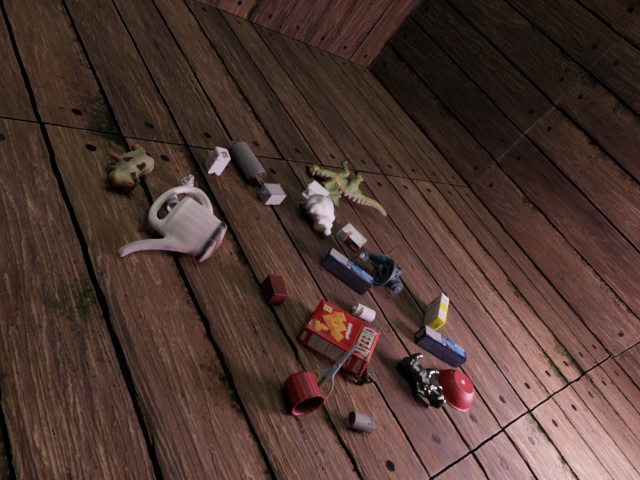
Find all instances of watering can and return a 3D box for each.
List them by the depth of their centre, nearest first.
[{"bbox_3d":[-0.404,-0.019,1.481,0.223,0.102,0.356,37,45,-9],"label":"watering can"}]

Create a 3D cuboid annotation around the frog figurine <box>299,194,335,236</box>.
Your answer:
[{"bbox_3d":[0.006,-0.101,2.007,0.135,0.122,0.163,41,12,-41],"label":"frog figurine"}]

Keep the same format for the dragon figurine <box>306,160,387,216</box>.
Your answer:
[{"bbox_3d":[0.103,-0.213,2.300,0.413,0.119,0.247,44,48,10],"label":"dragon figurine"}]
